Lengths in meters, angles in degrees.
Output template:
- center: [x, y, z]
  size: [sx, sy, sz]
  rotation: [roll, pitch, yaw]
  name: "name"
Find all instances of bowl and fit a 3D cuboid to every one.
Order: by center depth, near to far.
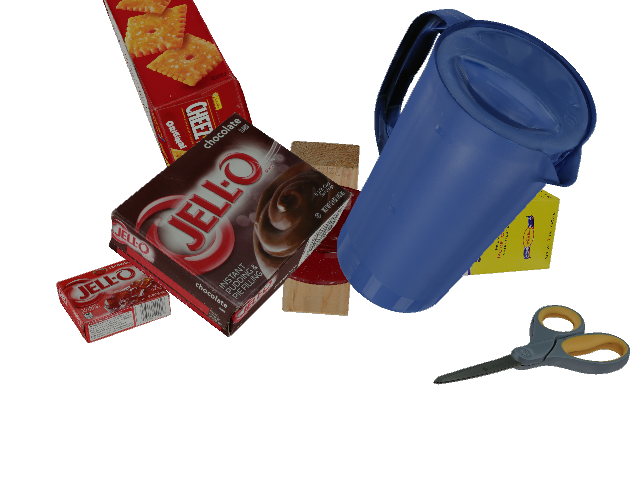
- center: [-0.001, -0.002, 1.021]
  size: [0.162, 0.055, 0.162]
  rotation: [7, 24, -3]
  name: "bowl"

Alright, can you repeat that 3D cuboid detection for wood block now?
- center: [0.000, -0.016, 1.391]
  size: [0.090, 0.206, 0.091]
  rotation: [4, 25, 1]
  name: "wood block"

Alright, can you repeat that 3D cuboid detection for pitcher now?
- center: [0.098, -0.057, 0.866]
  size: [0.145, 0.149, 0.243]
  rotation: [23, -43, -7]
  name: "pitcher"

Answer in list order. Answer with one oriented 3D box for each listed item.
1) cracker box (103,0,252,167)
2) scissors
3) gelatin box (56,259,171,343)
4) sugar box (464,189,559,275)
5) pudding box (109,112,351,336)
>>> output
- center: [-0.114, -0.129, 0.872]
  size: [0.072, 0.214, 0.164]
  rotation: [-22, -38, -7]
  name: "cracker box"
- center: [0.169, 0.088, 0.908]
  size: [0.201, 0.016, 0.096]
  rotation: [0, 31, -21]
  name: "scissors"
- center: [-0.199, 0.055, 1.028]
  size: [0.089, 0.030, 0.073]
  rotation: [-19, 39, -25]
  name: "gelatin box"
- center: [0.193, -0.008, 1.259]
  size: [0.176, 0.093, 0.048]
  rotation: [-5, 21, -25]
  name: "sugar box"
- center: [-0.051, -0.012, 0.611]
  size: [0.090, 0.039, 0.113]
  rotation: [36, 50, 11]
  name: "pudding box"
